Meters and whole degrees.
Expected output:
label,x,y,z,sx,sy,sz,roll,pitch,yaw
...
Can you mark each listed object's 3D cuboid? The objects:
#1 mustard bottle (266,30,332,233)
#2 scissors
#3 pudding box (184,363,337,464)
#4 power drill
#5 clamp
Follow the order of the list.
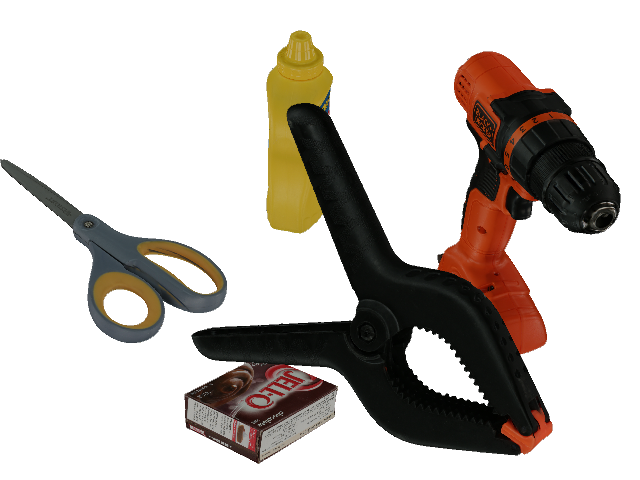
label,x,y,z,sx,sy,sz,roll,pitch,yaw
mustard bottle,-0.020,-0.106,0.981,0.058,0.192,0.096,12,43,11
scissors,-0.157,0.007,0.698,0.202,0.016,0.096,23,44,16
pudding box,-0.053,0.149,0.959,0.090,0.039,0.113,17,26,33
power drill,0.136,-0.012,0.733,0.057,0.188,0.184,-6,39,-14
clamp,0.032,0.034,0.561,0.210,0.165,0.036,28,24,25
